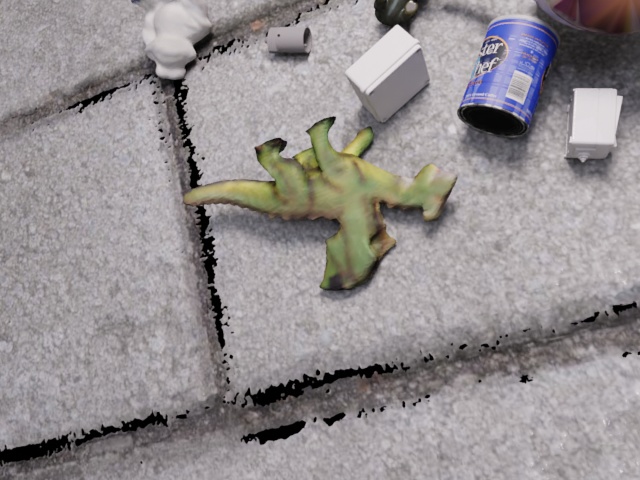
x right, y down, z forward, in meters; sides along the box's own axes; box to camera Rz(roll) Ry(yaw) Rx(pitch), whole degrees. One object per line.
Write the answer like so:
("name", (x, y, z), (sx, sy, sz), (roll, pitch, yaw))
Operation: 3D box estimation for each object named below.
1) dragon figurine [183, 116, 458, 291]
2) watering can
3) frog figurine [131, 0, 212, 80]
("dragon figurine", (0.002, -0.039, 0.783), (0.408, 0.122, 0.245), (-22, 80, 13))
("watering can", (0.328, -0.341, 0.694), (0.348, 0.229, 0.102), (9, 118, 13))
("frog figurine", (-0.267, -0.386, 0.963), (0.137, 0.125, 0.157), (-10, 111, 7))
